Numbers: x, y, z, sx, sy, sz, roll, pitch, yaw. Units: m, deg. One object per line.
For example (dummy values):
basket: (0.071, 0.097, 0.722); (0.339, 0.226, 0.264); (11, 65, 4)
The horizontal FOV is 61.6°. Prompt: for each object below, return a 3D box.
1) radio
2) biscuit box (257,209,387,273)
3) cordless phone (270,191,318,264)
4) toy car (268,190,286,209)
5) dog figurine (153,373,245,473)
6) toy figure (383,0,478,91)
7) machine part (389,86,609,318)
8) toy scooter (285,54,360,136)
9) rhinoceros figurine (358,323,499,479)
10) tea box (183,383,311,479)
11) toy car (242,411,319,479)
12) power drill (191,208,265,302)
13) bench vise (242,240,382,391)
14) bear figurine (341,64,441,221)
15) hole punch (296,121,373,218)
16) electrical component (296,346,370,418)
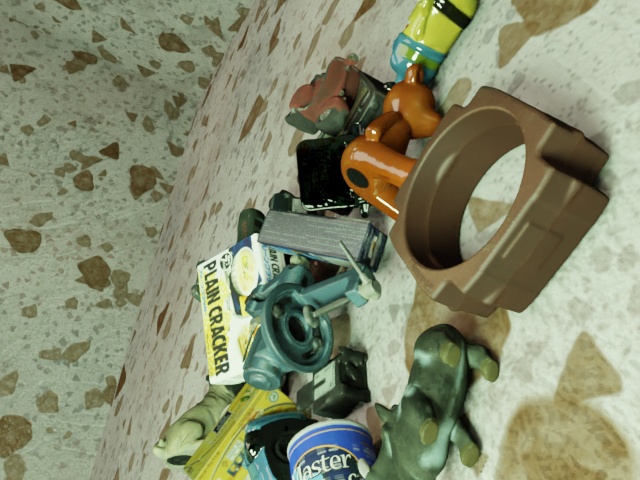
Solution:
radio: (0.050, -0.163, 0.924); (0.229, 0.073, 0.131); (-60, 25, 21)
biscuit box: (-0.002, -0.002, 0.816); (0.203, 0.059, 0.063); (11, 77, 38)
cordless phone: (-0.065, 0.011, 1.047); (0.184, 0.089, 0.147); (109, 165, -51)
toy car: (-0.094, -0.006, 1.136); (0.089, 0.053, 0.202); (25, 98, 68)
dog figurine: (-0.223, 0.324, 1.014); (0.121, 0.172, 0.191); (-42, 41, 29)
toy figure: (0.159, -0.295, 0.789); (0.082, 0.089, 0.180); (-105, 33, -59)
machine part: (0.171, -0.039, 0.548); (0.201, 0.087, 0.202); (-61, 26, 21)
toy scooter: (0.011, -0.243, 0.894); (0.184, 0.075, 0.135); (28, 96, 62)
rhinoceros figurine: (0.099, 0.174, 0.533); (0.112, 0.073, 0.190); (10, 77, 63)
tea box: (-0.106, 0.297, 0.791); (0.169, 0.098, 0.068); (-51, 17, -23)
toy car: (-0.040, 0.316, 0.718); (0.162, 0.109, 0.102); (-126, 35, -50)
power drill: (-0.177, 0.057, 1.086); (0.207, 0.086, 0.232); (-42, 35, 38)
bench vise: (-0.010, 0.087, 0.717); (0.241, 0.128, 0.224); (-30, 17, 37)
bear figurine: (0.120, -0.136, 0.735); (0.196, 0.132, 0.120); (-48, -23, -25)
hole punch: (0.032, -0.100, 0.823); (0.092, 0.116, 0.142); (1, -94, -76)
electrical component: (0.016, 0.204, 0.733); (0.119, 0.048, 0.075); (-50, 29, 38)
